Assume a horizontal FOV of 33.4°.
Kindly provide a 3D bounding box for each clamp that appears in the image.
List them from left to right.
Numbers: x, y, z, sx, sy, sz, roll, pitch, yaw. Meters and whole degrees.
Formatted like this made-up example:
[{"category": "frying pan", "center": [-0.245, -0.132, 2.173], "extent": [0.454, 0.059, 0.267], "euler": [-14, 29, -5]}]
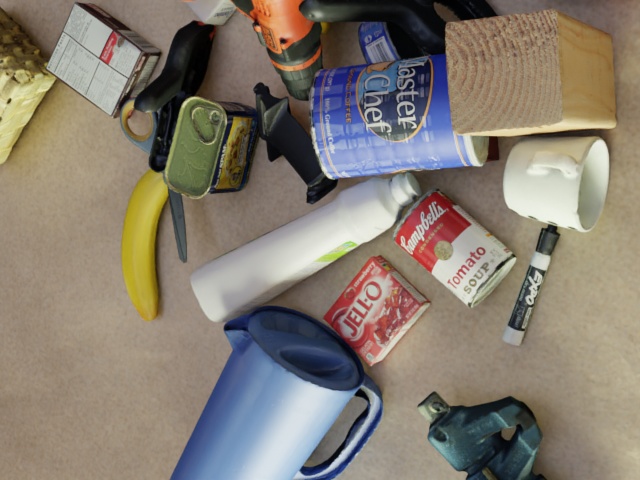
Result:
[{"category": "clamp", "center": [-0.150, -0.157, 1.127], "extent": [0.039, 0.171, 0.120], "euler": [20, 143, 6]}, {"category": "clamp", "center": [0.087, -0.235, 0.990], "extent": [0.036, 0.209, 0.164], "euler": [-40, 35, 56]}]

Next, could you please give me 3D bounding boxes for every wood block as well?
[{"category": "wood block", "center": [0.185, -0.136, 0.907], "extent": [0.091, 0.205, 0.090], "euler": [-3, 93, 26]}]

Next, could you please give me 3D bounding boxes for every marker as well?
[{"category": "marker", "center": [0.202, 0.042, 1.019], "extent": [0.020, 0.020, 0.121], "euler": [23, 104, 23]}]

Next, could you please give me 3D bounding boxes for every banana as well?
[{"category": "banana", "center": [-0.191, -0.008, 1.199], "extent": [0.070, 0.037, 0.198], "euler": [24, 104, 24]}]

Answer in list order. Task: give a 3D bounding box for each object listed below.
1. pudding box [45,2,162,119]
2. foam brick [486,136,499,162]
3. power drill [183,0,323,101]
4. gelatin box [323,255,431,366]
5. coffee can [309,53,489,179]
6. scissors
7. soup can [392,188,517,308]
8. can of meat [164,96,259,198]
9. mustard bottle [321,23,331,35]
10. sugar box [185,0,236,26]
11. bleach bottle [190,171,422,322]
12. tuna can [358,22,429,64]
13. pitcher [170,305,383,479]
[{"category": "pudding box", "center": [-0.247, -0.203, 1.208], "extent": [0.113, 0.039, 0.090], "euler": [37, 111, 18]}, {"category": "foam brick", "center": [0.127, -0.096, 1.026], "extent": [0.078, 0.051, 0.053], "euler": [-7, 91, 26]}, {"category": "power drill", "center": [-0.074, -0.230, 1.036], "extent": [0.188, 0.184, 0.057], "euler": [37, 73, 25]}, {"category": "gelatin box", "center": [0.056, 0.072, 1.087], "extent": [0.073, 0.030, 0.089], "euler": [45, 111, 16]}, {"category": "coffee can", "center": [0.073, -0.111, 0.956], "extent": [0.140, 0.102, 0.103], "euler": [-4, 93, 19]}, {"category": "scissors", "center": [-0.179, -0.077, 1.165], "extent": [0.096, 0.016, 0.202], "euler": [4, 80, 11]}, {"category": "soup can", "center": [0.129, 0.008, 1.025], "extent": [0.102, 0.068, 0.069], "euler": [42, 111, 16]}, {"category": "can of meat", "center": [-0.110, -0.098, 1.125], "extent": [0.057, 0.083, 0.102], "euler": [21, 103, 23]}, {"category": "mustard bottle", "center": [0.018, -0.282, 1.060], "extent": [0.096, 0.058, 0.192], "euler": [28, 106, 16]}, {"category": "sugar box", "center": [-0.086, -0.320, 1.116], "extent": [0.176, 0.048, 0.093], "euler": [-46, 75, 26]}, {"category": "bleach bottle", "center": [-0.007, 0.001, 1.076], "extent": [0.251, 0.102, 0.068], "euler": [-29, 83, 23]}, {"category": "tuna can", "center": [0.073, -0.179, 1.026], "extent": [0.034, 0.086, 0.086], "euler": [-27, 83, 27]}, {"category": "pitcher", "center": [-0.056, 0.203, 1.110], "extent": [0.149, 0.144, 0.243], "euler": [43, 115, 30]}]
